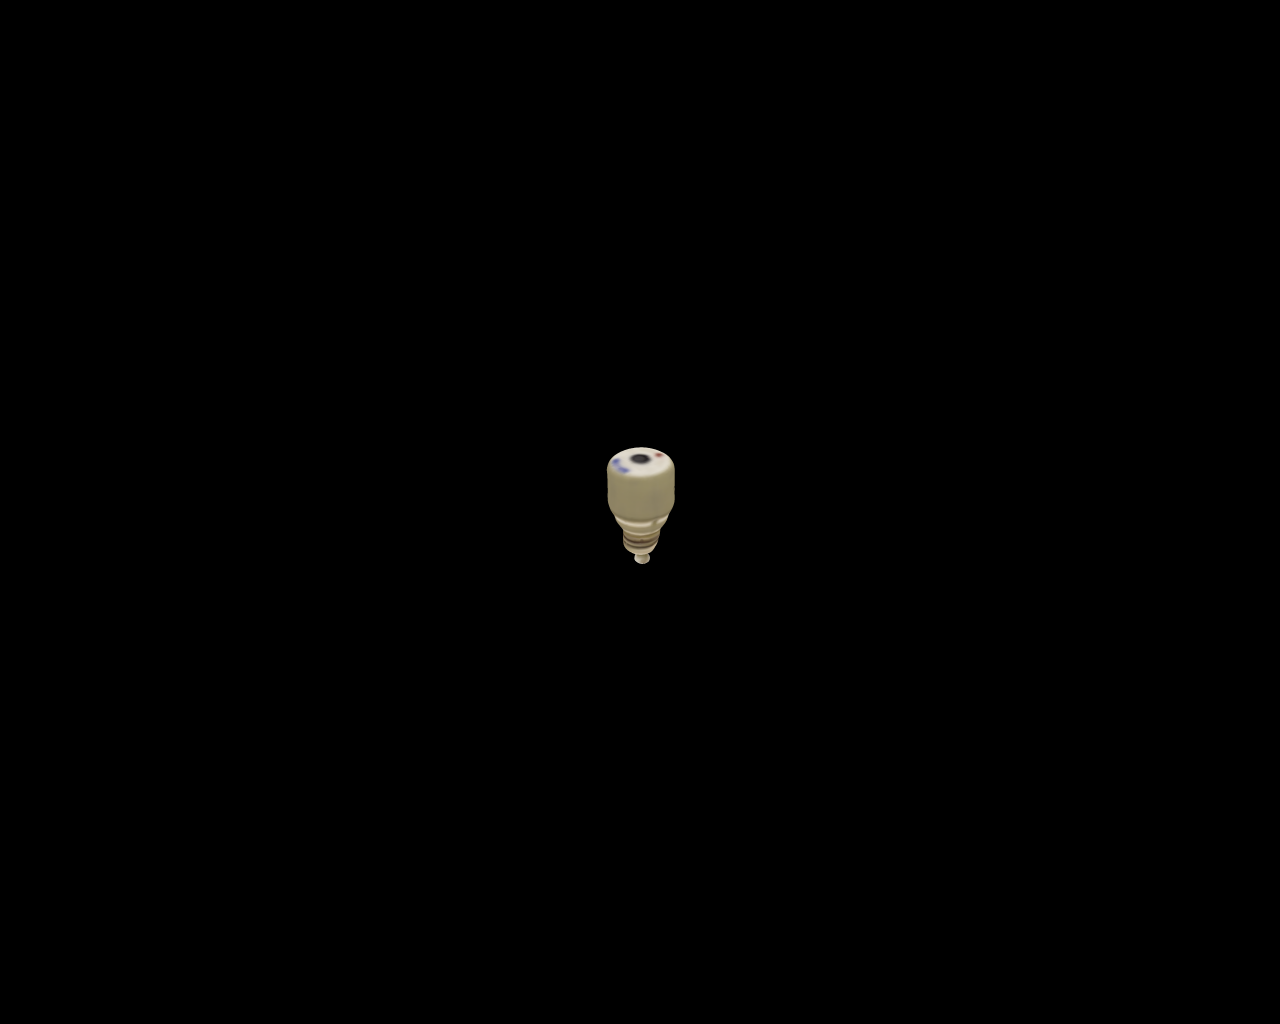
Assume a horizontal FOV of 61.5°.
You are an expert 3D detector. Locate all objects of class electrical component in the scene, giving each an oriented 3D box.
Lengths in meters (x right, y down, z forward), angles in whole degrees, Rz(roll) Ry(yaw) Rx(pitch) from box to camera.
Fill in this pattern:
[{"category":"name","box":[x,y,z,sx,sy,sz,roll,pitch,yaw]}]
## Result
[{"category":"electrical component","box":[0.001,-0.003,0.650,0.040,0.078,0.040,0,31,0]}]
